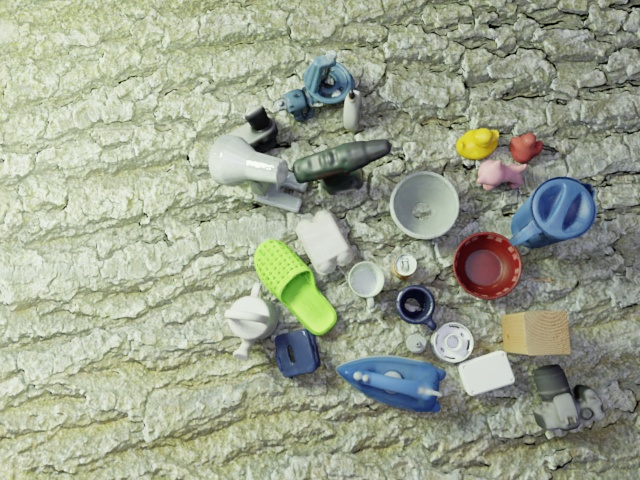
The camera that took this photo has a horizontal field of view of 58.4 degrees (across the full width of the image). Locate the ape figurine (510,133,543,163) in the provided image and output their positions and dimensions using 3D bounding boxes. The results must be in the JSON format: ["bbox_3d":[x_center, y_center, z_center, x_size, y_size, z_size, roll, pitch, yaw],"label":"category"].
[{"bbox_3d":[0.502,-0.231,1.391,0.077,0.092,0.076,31,85,9],"label":"ape figurine"}]

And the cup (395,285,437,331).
[{"bbox_3d":[0.230,0.164,1.349,0.092,0.095,0.117,-39,80,-2],"label":"cup"}]

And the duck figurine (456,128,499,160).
[{"bbox_3d":[0.390,-0.244,1.405,0.104,0.086,0.077,-13,80,3],"label":"duck figurine"}]

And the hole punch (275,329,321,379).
[{"bbox_3d":[-0.057,0.271,1.357,0.101,0.091,0.108,-16,80,2],"label":"hole punch"}]

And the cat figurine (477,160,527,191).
[{"bbox_3d":[0.432,-0.162,1.373,0.127,0.118,0.067,-8,80,3],"label":"cat figurine"}]

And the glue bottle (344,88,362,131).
[{"bbox_3d":[0.080,-0.331,1.399,0.037,0.173,0.078,13,82,7],"label":"glue bottle"}]

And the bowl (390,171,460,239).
[{"bbox_3d":[0.252,-0.079,1.396,0.167,0.075,0.167,-1,81,4],"label":"bowl"}]

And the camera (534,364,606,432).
[{"bbox_3d":[0.551,0.351,1.292,0.143,0.101,0.137,-15,80,2],"label":"camera"}]

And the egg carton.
[{"bbox_3d":[0.013,0.005,1.404,0.107,0.069,0.150,-29,80,0],"label":"egg carton"}]

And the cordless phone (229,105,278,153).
[{"bbox_3d":[-0.181,-0.272,1.404,0.147,0.185,0.094,-33,80,-1],"label":"cordless phone"}]

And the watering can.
[{"bbox_3d":[-0.160,0.188,1.326,0.101,0.194,0.173,-12,80,3],"label":"watering can"}]

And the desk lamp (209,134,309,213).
[{"bbox_3d":[-0.142,-0.160,1.369,0.203,0.213,0.118,16,83,7],"label":"desk lamp"}]

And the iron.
[{"bbox_3d":[0.157,0.324,1.306,0.258,0.141,0.119,9,82,6],"label":"iron"}]

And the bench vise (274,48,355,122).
[{"bbox_3d":[-0.008,-0.368,1.388,0.207,0.220,0.121,-43,80,-3],"label":"bench vise"}]

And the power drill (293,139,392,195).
[{"bbox_3d":[0.055,-0.174,1.358,0.229,0.208,0.075,-13,80,3],"label":"power drill"}]
